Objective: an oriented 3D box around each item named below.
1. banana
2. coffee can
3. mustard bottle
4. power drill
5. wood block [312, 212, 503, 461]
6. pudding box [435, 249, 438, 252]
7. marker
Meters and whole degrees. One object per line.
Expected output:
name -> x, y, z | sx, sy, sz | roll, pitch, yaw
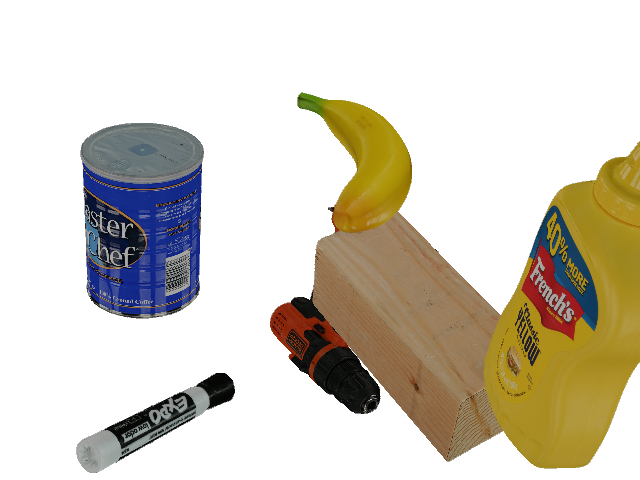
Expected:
banana -> 0.029, -0.053, 0.732 | 0.069, 0.037, 0.198 | -4, 28, -8
coffee can -> -0.155, -0.018, 0.932 | 0.103, 0.140, 0.103 | 4, 31, -2
mustard bottle -> 0.141, 0.027, 0.559 | 0.058, 0.192, 0.096 | 2, 42, -13
power drill -> 0.031, 0.068, 1.136 | 0.057, 0.188, 0.185 | 12, 19, -42
wood block -> 0.087, 0.078, 0.940 | 0.090, 0.091, 0.206 | -24, 52, -24
pudding box -> 0.100, 0.025, 1.531 | 0.113, 0.039, 0.090 | -15, 26, -21
marker -> -0.089, 0.100, 0.607 | 0.020, 0.020, 0.120 | 0, 12, 34
